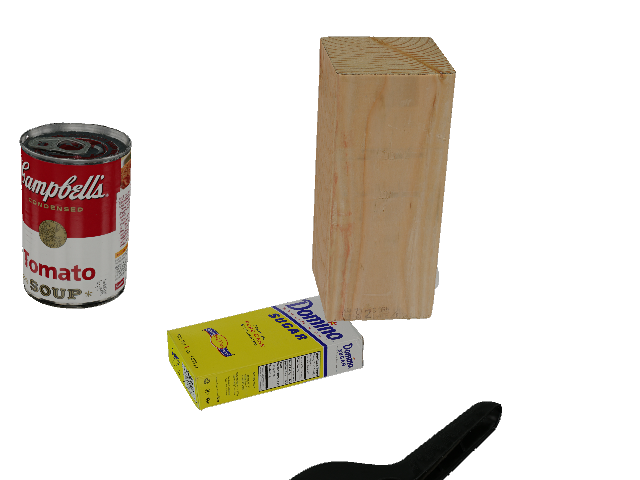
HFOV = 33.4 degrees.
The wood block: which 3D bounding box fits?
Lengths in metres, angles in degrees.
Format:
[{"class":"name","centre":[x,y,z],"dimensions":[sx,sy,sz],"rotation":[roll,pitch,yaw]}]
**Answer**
[{"class":"wood block","centre":[0.045,-0.048,0.840],"dimensions":[0.090,0.206,0.091],"rotation":[-1,28,-7]}]

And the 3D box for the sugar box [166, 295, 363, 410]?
[{"class":"sugar box","centre":[-0.055,0.108,1.063],"dimensions":[0.176,0.048,0.093],"rotation":[-15,32,-20]}]

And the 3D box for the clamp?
[{"class":"clamp","centre":[0.048,0.164,0.676],"dimensions":[0.210,0.036,0.164],"rotation":[-5,28,-3]}]

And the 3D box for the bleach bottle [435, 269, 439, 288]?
[{"class":"bleach bottle","centre":[0.099,-0.077,1.130],"dimensions":[0.068,0.251,0.102],"rotation":[0,26,-8]}]

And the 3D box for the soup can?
[{"class":"soup can","centre":[-0.156,-0.016,0.680],"dimensions":[0.068,0.102,0.068],"rotation":[5,24,-3]}]
